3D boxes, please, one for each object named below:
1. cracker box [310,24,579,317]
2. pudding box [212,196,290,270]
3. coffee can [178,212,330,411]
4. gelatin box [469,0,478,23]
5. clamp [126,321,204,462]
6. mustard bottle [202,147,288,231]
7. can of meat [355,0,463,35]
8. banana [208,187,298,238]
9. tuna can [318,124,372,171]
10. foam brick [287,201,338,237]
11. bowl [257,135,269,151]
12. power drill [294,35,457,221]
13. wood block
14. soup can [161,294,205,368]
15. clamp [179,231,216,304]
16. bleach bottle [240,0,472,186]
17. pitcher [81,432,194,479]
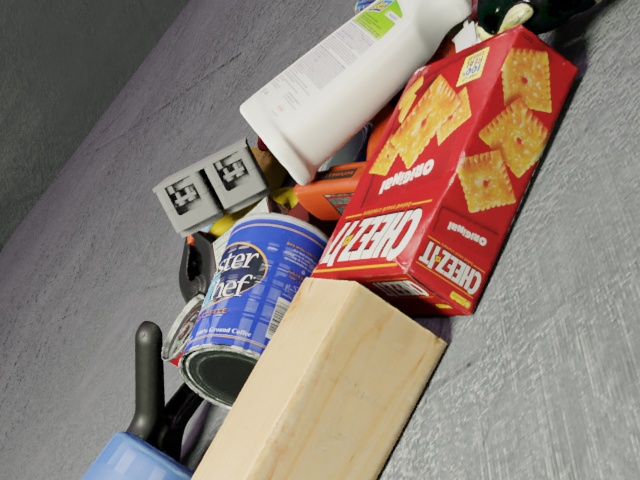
[{"bbox_3d":[0.092,-0.048,0.836,0.213,0.072,0.164,-63,20,-16],"label":"cracker box"},{"bbox_3d":[-0.064,0.024,1.089,0.090,0.039,0.113,-40,40,26],"label":"pudding box"},{"bbox_3d":[-0.048,0.062,0.897,0.103,0.102,0.140,-35,29,47],"label":"coffee can"},{"bbox_3d":[0.177,-0.234,0.986,0.089,0.030,0.073,-39,26,41],"label":"gelatin box"},{"bbox_3d":[-0.160,0.179,1.023,0.036,0.164,0.210,17,77,27],"label":"clamp"},{"bbox_3d":[-0.113,-0.020,1.296,0.096,0.058,0.191,6,63,49],"label":"mustard bottle"},{"bbox_3d":[0.091,-0.221,1.068,0.057,0.102,0.084,-56,17,-1],"label":"can of meat"},{"bbox_3d":[-0.058,-0.028,1.176,0.069,0.037,0.198,-46,23,-27],"label":"banana"},{"bbox_3d":[0.033,-0.076,1.077,0.086,0.033,0.086,-47,21,25],"label":"tuna can"},{"bbox_3d":[-0.007,0.001,1.022,0.051,0.053,0.078,-47,21,26],"label":"foam brick"},{"bbox_3d":[-0.006,-0.160,1.269,0.162,0.055,0.162,-47,21,24],"label":"bowl"},{"bbox_3d":[0.042,-0.109,1.003,0.185,0.057,0.187,-3,57,41],"label":"power drill"},{"bbox_3d":[-0.009,0.138,0.756,0.206,0.090,0.091,-60,20,-12],"label":"wood block"},{"bbox_3d":[-0.083,0.104,0.966,0.069,0.102,0.068,-47,21,24],"label":"soup can"},{"bbox_3d":[-0.129,0.066,1.178,0.120,0.039,0.171,-45,42,25],"label":"clamp"},{"bbox_3d":[0.050,-0.163,0.953,0.251,0.068,0.103,-39,41,2],"label":"bleach bottle"},{"bbox_3d":[-0.192,0.288,0.897,0.149,0.144,0.242,13,67,53],"label":"pitcher"}]
